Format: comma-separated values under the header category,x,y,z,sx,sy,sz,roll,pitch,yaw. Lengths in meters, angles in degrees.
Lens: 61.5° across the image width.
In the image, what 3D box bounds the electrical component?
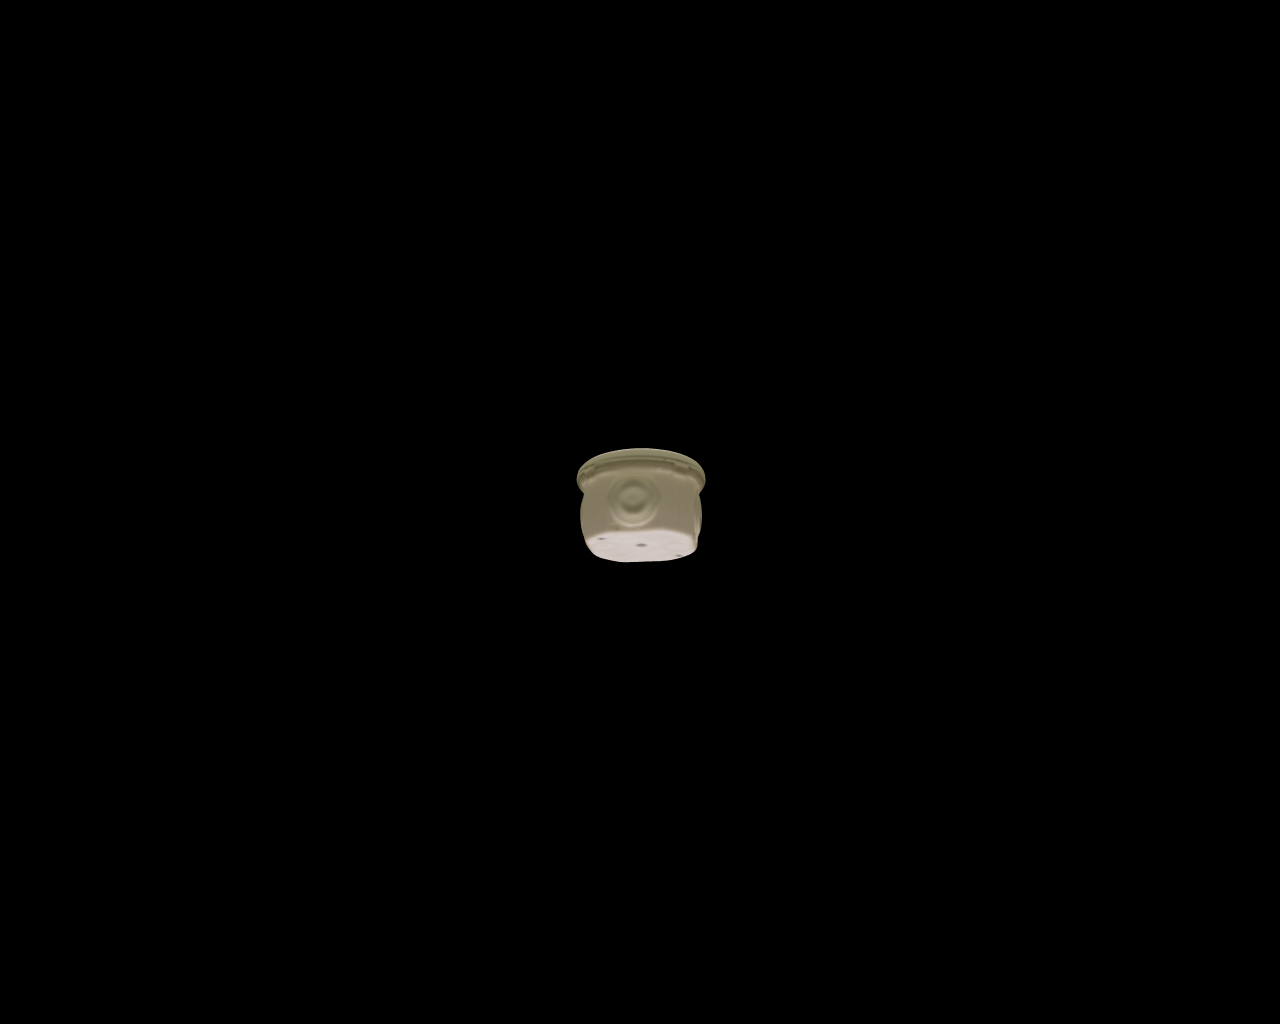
category,x,y,z,sx,sy,sz,roll,pitch,yaw
electrical component,0.001,-0.003,0.650,0.080,0.051,0.080,0,-19,0
